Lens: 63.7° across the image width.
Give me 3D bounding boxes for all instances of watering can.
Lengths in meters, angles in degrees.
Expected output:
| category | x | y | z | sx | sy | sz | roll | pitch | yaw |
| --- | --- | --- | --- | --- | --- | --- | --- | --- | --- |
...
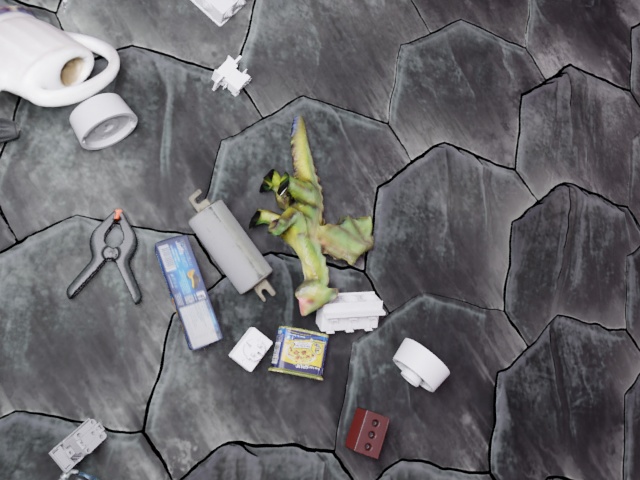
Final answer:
| category | x | y | z | sx | sy | sz | roll | pitch | yaw |
| --- | --- | --- | --- | --- | --- | --- | --- | --- | --- |
| watering can | -0.501 | -0.282 | 0.849 | 0.225 | 0.101 | 0.355 | 31 | 45 | 7 |

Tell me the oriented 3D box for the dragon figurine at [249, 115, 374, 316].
| category | x | y | z | sx | sy | sz | roll | pitch | yaw |
| --- | --- | --- | --- | --- | --- | --- | --- | --- | --- |
| dragon figurine | 0.003 | -0.052 | 1.026 | 0.241 | 0.120 | 0.419 | 29 | 58 | -22 |
